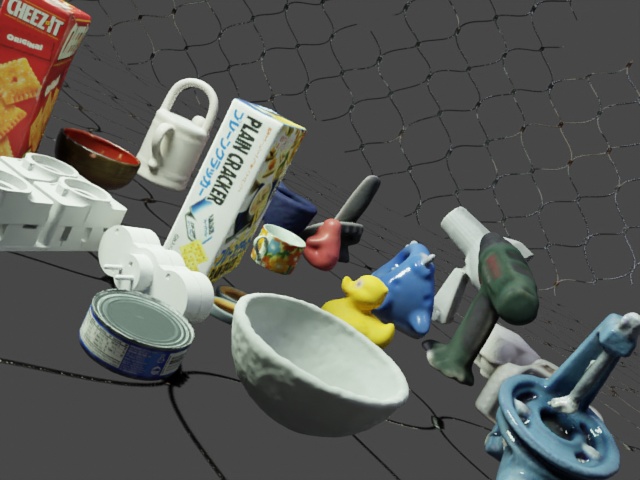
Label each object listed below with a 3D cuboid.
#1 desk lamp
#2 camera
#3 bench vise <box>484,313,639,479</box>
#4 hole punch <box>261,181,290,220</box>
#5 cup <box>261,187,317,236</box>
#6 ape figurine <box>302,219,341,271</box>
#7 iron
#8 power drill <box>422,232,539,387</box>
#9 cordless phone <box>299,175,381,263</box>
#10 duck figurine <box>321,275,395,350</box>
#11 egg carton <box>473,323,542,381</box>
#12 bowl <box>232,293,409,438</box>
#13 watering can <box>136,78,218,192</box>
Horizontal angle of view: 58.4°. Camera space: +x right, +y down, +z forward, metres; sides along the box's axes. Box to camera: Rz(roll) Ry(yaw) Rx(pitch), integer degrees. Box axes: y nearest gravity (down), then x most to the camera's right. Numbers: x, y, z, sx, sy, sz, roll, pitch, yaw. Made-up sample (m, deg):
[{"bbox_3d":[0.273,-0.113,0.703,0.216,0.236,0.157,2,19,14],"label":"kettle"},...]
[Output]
[{"bbox_3d":[0.271,0.058,1.105,0.202,0.213,0.118,34,12,26],"label":"desk lamp"},{"bbox_3d":[0.303,0.217,0.758,0.142,0.101,0.137,35,13,30],"label":"camera"},{"bbox_3d":[0.236,0.153,0.576,0.121,0.219,0.207,28,11,-1],"label":"bench vise"},{"bbox_3d":[-0.076,-0.077,1.185,0.101,0.091,0.108,24,12,-22],"label":"hole punch"},{"bbox_3d":[-0.067,-0.039,1.024,0.092,0.095,0.117,25,12,-19],"label":"cup"},{"bbox_3d":[0.009,0.004,1.027,0.078,0.092,0.076,20,14,-38],"label":"ape figurine"},{"bbox_3d":[0.138,0.061,0.956,0.118,0.141,0.258,28,11,-4],"label":"iron"},{"bbox_3d":[0.237,0.099,0.851,0.076,0.208,0.229,27,11,-7],"label":"power drill"},{"bbox_3d":[0.046,-0.054,1.131,0.094,0.185,0.148,32,12,19],"label":"cordless phone"},{"bbox_3d":[0.061,0.092,0.772,0.104,0.086,0.078,32,12,17],"label":"duck figurine"},{"bbox_3d":[0.300,0.189,0.960,0.107,0.069,0.150,26,11,-10],"label":"egg carton"},{"bbox_3d":[-0.011,0.119,0.502,0.167,0.074,0.167,27,11,-6],"label":"bowl"},{"bbox_3d":[-0.250,-0.196,1.027,0.101,0.194,0.172,24,12,-19],"label":"watering can"}]
